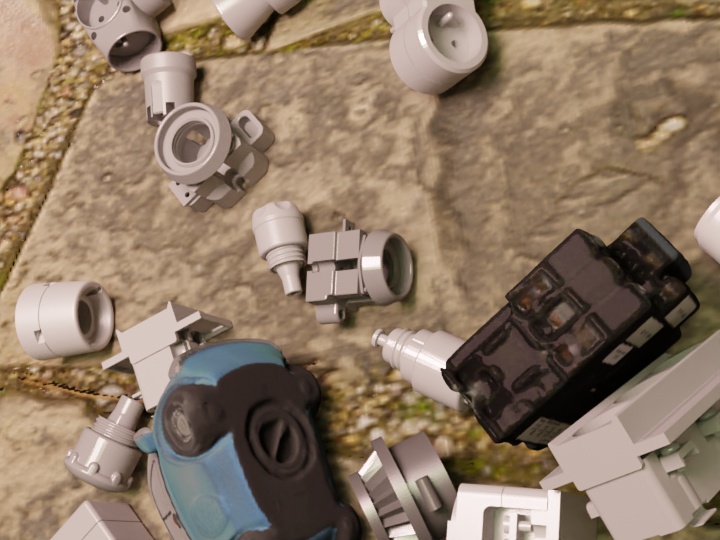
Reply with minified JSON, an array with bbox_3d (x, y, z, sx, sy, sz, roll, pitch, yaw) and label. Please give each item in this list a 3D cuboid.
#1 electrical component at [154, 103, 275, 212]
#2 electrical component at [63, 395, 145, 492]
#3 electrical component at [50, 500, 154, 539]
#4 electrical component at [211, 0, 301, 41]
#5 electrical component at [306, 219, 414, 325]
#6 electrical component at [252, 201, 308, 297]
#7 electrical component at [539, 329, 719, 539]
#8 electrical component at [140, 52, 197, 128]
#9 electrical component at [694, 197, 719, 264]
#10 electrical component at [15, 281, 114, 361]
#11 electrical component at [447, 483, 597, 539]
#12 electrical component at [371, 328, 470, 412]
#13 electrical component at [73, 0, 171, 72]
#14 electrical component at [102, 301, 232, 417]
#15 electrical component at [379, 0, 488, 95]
[{"bbox_3d":[-0.105,-0.081,0.741,0.078,0.057,0.058,-44,63,8],"label":"electrical component"},{"bbox_3d":[-0.167,0.116,0.726,0.048,0.048,0.062,20,79,28],"label":"electrical component"},{"bbox_3d":[-0.172,0.207,0.701,0.083,0.047,0.075,-48,63,6],"label":"electrical component"},{"bbox_3d":[-0.073,-0.197,0.764,0.055,0.045,0.045,-33,65,13],"label":"electrical component"},{"bbox_3d":[0.000,0.000,0.679,0.055,0.048,0.066,-6,74,31],"label":"electrical component"},{"bbox_3d":[-0.050,-0.013,0.711,0.035,0.035,0.061,-20,71,19],"label":"electrical component"},{"bbox_3d":[0.157,0.082,0.536,0.079,0.121,0.063,-36,82,45],"label":"electrical component"},{"bbox_3d":[-0.138,-0.130,0.781,0.040,0.040,0.046,-8,80,23],"label":"electrical component"},{"bbox_3d":[0.216,-0.015,0.583,0.045,0.045,0.055,-47,63,7],"label":"electrical component"},{"bbox_3d":[-0.207,0.035,0.760,0.047,0.055,0.055,-7,74,19],"label":"electrical component"},{"bbox_3d":[0.082,0.191,0.565,0.062,0.089,0.150,-1,76,25],"label":"electrical component"},{"bbox_3d":[0.042,0.055,0.647,0.078,0.040,0.040,23,87,28],"label":"electrical component"},{"bbox_3d":[-0.170,-0.203,0.811,0.079,0.044,0.077,-35,65,12],"label":"electrical component"},{"bbox_3d":[-0.125,0.062,0.722,0.081,0.042,0.063,-28,70,17],"label":"electrical component"},{"bbox_3d":[0.037,-0.180,0.706,0.074,0.052,0.138,-27,67,60],"label":"electrical component"}]
